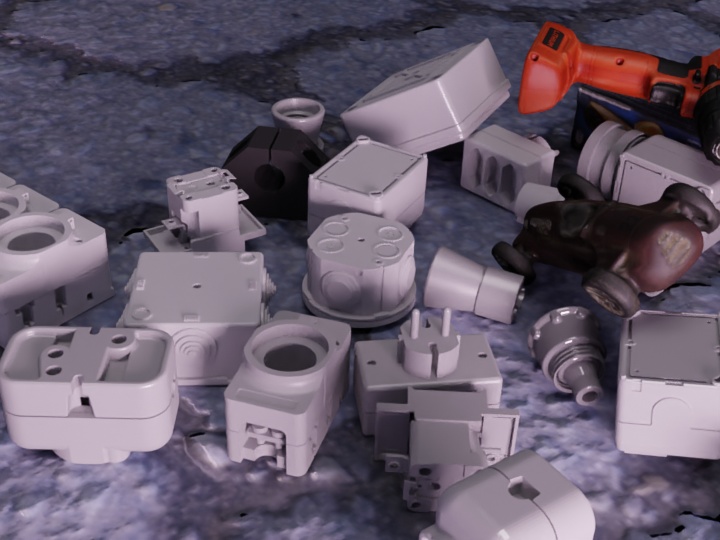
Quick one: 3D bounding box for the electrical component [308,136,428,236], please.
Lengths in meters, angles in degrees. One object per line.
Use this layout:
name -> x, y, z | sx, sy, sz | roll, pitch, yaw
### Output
electrical component -> 0.009, -0.056, 0.824 | 0.062, 0.061, 0.096 | 19, 38, 23

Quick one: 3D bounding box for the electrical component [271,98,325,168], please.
electrical component -> -0.052, -0.111, 0.908 | 0.045, 0.055, 0.045 | 2, 34, -1

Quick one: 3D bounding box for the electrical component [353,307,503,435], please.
electrical component -> 0.041, 0.054, 0.647 | 0.083, 0.075, 0.047 | -3, 34, -8

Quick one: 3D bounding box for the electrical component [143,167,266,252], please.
electrical component -> -0.115, -0.038, 0.789 | 0.081, 0.063, 0.042 | -18, 38, -26

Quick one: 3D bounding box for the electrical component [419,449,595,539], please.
electrical component -> 0.065, 0.139, 0.503 | 0.059, 0.095, 0.054 | -20, 39, -29

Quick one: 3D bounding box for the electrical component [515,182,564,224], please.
electrical component -> 0.149, -0.047, 0.838 | 0.046, 0.040, 0.040 | 18, 37, 32

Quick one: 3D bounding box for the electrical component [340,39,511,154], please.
electrical component -> 0.057, -0.142, 0.920 | 0.109, 0.056, 0.108 | -14, 20, 38

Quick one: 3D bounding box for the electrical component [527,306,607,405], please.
electrical component -> 0.135, 0.057, 0.677 | 0.048, 0.048, 0.062 | -4, 41, -9

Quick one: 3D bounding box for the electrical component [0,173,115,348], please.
electrical component -> -0.257, -0.017, 0.751 | 0.150, 0.061, 0.089 | 26, 40, 31

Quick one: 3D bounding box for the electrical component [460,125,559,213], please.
electrical component -> 0.134, -0.090, 0.893 | 0.077, 0.047, 0.066 | -27, 43, -36

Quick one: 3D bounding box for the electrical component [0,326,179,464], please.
electrical component -> -0.156, 0.072, 0.624 | 0.095, 0.059, 0.053 | 1, 34, -1

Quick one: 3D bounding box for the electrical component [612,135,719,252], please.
electrical component -> 0.254, -0.058, 0.838 | 0.096, 0.061, 0.061 | 30, 43, 35

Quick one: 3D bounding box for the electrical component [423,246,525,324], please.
electrical component -> 0.081, 0.013, 0.743 | 0.065, 0.044, 0.044 | 16, 36, 13

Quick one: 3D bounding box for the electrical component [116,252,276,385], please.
electrical component -> -0.105, 0.029, 0.701 | 0.100, 0.048, 0.099 | 0, 34, -3

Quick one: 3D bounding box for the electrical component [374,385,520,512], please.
electrical component -> 0.048, 0.102, 0.607 | 0.081, 0.042, 0.063 | 2, 37, 1

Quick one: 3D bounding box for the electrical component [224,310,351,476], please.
electrical component -> -0.041, 0.068, 0.640 | 0.050, 0.055, 0.089 | 11, 35, 14

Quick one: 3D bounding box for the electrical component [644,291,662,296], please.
electrical component -> 0.190, -0.018, 0.791 | 0.043, 0.043, 0.081 | -24, 41, -33

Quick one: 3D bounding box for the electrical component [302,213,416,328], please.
electrical component -> 0.000, 0.000, 0.748 | 0.080, 0.051, 0.080 | 2, 33, -1

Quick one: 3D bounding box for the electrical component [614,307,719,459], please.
electrical component -> 0.187, 0.066, 0.649 | 0.062, 0.061, 0.096 | 3, 30, 14
